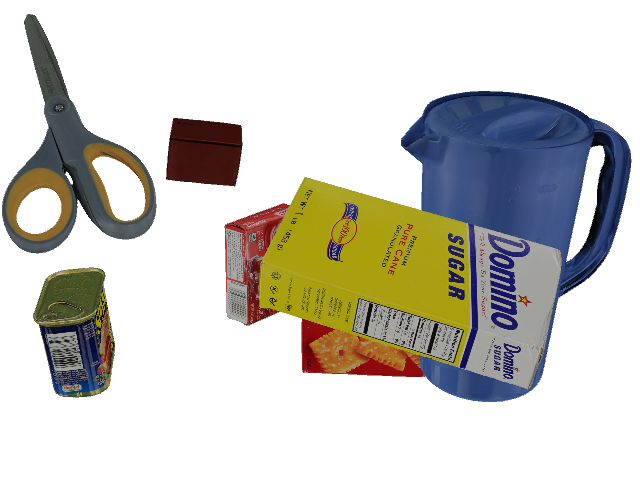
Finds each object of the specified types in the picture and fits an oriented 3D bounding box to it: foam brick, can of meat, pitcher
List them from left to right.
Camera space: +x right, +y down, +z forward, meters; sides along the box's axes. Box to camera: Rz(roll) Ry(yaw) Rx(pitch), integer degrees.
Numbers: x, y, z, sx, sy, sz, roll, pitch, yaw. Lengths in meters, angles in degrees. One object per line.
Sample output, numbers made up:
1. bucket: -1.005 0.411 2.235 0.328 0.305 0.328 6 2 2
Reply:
1. can of meat: -0.226 0.086 0.995 0.057 0.084 0.102 -6 25 -2
2. foam brick: -0.125 -0.096 1.155 0.078 0.051 0.053 5 30 -6
3. pitcher: 0.153 0.006 0.881 0.149 0.243 0.144 18 31 29

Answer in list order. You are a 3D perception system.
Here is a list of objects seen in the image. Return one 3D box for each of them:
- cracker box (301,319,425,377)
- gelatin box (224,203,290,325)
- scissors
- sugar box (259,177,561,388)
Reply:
1. cracker box: 0.095 0.077 1.058 0.214 0.072 0.164 2 17 5
2. gelatin box: -0.046 0.020 0.916 0.030 0.089 0.073 17 26 38
3. scissors: -0.172 -0.064 0.650 0.096 0.202 0.016 -31 -32 -19
4. sugar box: 0.058 0.023 0.671 0.176 0.048 0.093 14 44 10
